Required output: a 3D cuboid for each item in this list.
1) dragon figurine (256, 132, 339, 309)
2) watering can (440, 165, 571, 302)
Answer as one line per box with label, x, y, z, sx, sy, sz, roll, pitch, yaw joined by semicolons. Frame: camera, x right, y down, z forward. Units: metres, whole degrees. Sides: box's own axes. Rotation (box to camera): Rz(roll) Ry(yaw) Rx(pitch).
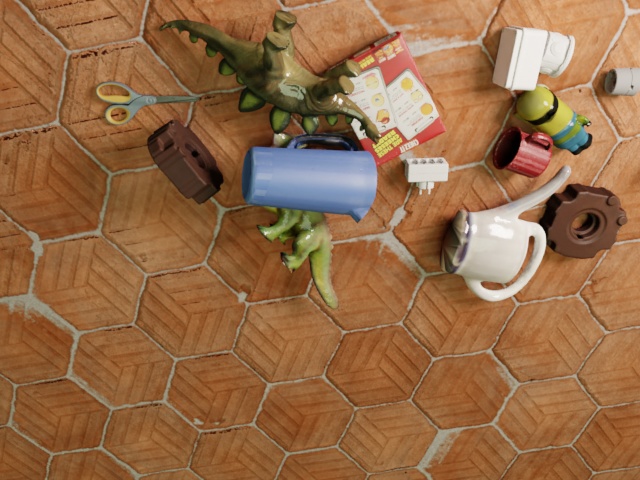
dragon figurine;0.003;-0.056;1.109;0.242;0.405;0.124;-36;22;6
watering can;0.391;-0.018;1.124;0.224;0.341;0.106;10;25;-5
